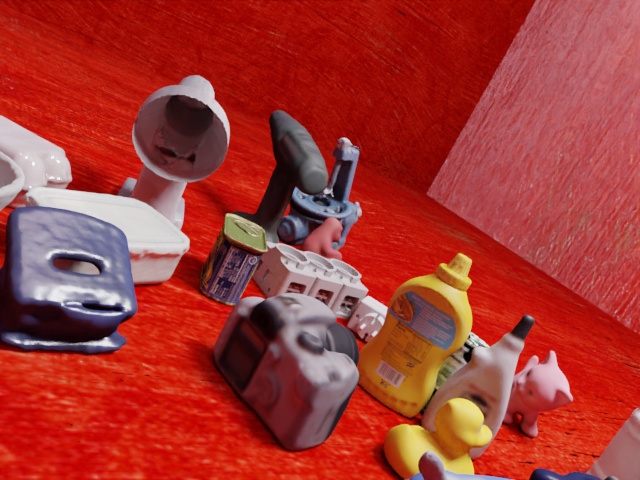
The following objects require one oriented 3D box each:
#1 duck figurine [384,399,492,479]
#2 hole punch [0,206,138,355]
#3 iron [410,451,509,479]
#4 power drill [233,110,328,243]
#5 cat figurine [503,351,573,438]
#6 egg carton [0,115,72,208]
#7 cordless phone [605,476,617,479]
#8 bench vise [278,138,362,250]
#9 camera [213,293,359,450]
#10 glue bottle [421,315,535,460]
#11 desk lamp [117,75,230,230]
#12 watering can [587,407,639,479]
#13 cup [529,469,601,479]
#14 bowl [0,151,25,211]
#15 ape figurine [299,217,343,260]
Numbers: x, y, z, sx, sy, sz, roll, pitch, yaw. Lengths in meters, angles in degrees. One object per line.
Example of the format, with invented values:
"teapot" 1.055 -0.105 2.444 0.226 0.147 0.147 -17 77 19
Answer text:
"duck figurine" 0.120 0.192 0.557 0.105 0.086 0.077 22 15 -22
"hole punch" -0.210 0.034 0.483 0.109 0.091 0.100 14 19 -45
"iron" 0.124 0.214 0.368 0.259 0.141 0.118 22 15 -23
"power drill" -0.075 -0.107 1.005 0.076 0.208 0.228 18 17 -36
"cat figurine" 0.298 0.203 0.794 0.067 0.117 0.128 29 14 4
"egg carton" -0.379 -0.098 0.679 0.150 0.069 0.107 29 14 2
"cordless phone" 0.328 0.256 0.517 0.094 0.185 0.147 23 14 -18
"bench vise" 0.021 -0.091 1.111 0.121 0.219 0.208 31 14 13
"camera" -0.009 0.113 0.563 0.137 0.101 0.142 12 21 -48
"glue bottle" 0.185 0.155 0.633 0.078 0.173 0.037 29 14 5
"desk lamp" -0.207 -0.123 0.799 0.118 0.213 0.203 23 15 -20
"watering can" 0.420 0.252 0.689 0.101 0.194 0.173 28 14 0
"cup" 0.217 0.258 0.488 0.117 0.095 0.092 30 14 8
"bowl" -0.369 -0.052 0.522 0.167 0.074 0.167 26 14 -7
"ape figurine" 0.009 0.004 1.014 0.076 0.092 0.077 21 15 -25
